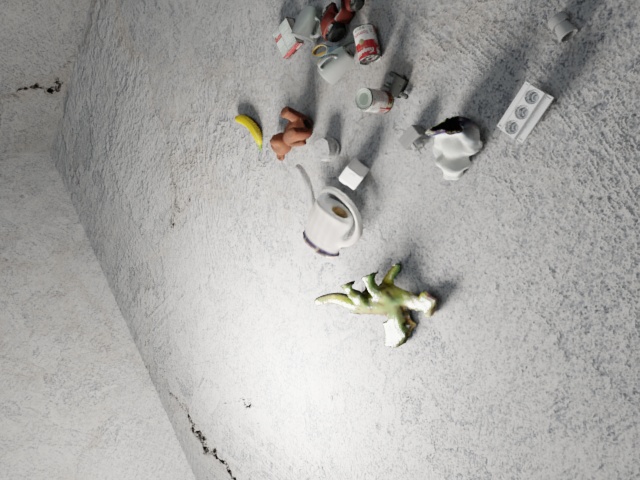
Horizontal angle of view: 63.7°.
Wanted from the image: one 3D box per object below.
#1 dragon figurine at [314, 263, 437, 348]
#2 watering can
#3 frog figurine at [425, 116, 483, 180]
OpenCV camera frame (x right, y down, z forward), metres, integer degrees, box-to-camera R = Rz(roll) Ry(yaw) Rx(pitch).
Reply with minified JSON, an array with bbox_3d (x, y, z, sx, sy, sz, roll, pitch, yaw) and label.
[{"bbox_3d":[0.177,0.218,1.562,0.405,0.123,0.244,-29,83,37],"label":"dragon figurine"},{"bbox_3d":[0.005,-0.086,1.700,0.353,0.104,0.220,43,123,32],"label":"watering can"},{"bbox_3d":[0.363,-0.241,1.361,0.137,0.125,0.156,-4,128,36],"label":"frog figurine"}]
